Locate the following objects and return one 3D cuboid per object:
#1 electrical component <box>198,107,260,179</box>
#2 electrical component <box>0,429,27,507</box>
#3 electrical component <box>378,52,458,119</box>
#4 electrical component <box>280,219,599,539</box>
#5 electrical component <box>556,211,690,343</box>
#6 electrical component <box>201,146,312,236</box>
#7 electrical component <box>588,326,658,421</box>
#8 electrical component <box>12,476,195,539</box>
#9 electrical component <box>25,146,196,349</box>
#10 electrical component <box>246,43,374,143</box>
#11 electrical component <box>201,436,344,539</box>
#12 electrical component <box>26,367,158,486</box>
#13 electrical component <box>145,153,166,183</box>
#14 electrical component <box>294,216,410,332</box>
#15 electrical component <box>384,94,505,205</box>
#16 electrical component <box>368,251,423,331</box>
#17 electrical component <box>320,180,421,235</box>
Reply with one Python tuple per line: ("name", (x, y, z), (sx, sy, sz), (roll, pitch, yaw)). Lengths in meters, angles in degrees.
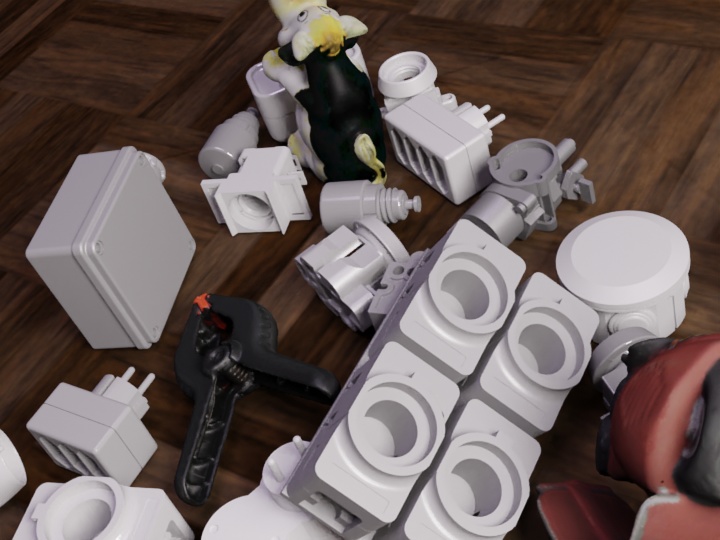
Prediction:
("electrical component", (-0.105, -0.107, 0.902), (0.040, 0.040, 0.078), (4, 48, 25))
("electrical component", (-0.273, 0.131, 0.725), (0.077, 0.044, 0.079), (-28, 43, -7))
("electrical component", (0.042, -0.141, 0.867), (0.066, 0.055, 0.048), (-15, 43, 7))
("electrical component", (0.052, 0.072, 0.605), (0.105, 0.060, 0.186), (35, 57, -5))
("electrical component", (0.166, 0.005, 0.675), (0.080, 0.051, 0.080), (-11, 44, 11))
("electrical component", (-0.078, -0.063, 0.847), (0.081, 0.042, 0.063), (-1, 43, 19))
("electrical component", (0.163, 0.066, 0.620), (0.066, 0.048, 0.055), (-26, 51, -5))
("electrical component", (-0.155, 0.160, 0.642), (0.089, 0.055, 0.050), (-1, 47, 20))
("electrical component", (-0.179, -0.015, 0.789), (0.056, 0.108, 0.108), (-4, 45, 20))
("electrical component", (-0.040, -0.151, 0.906), (0.095, 0.059, 0.053), (-24, 43, -3))
("electrical component", (-0.033, 0.123, 0.618), (0.138, 0.073, 0.052), (-39, 46, -18))
("electrical component", (-0.167, 0.096, 0.717), (0.066, 0.047, 0.076), (13, 52, 31))
("electrical component", (-0.186, -0.063, 0.888), (0.048, 0.048, 0.062), (-13, 51, 9))
("electrical component", (0.000, 0.000, 0.741), (0.057, 0.058, 0.078), (-38, 45, -13))
("electrical component", (0.075, -0.103, 0.822), (0.076, 0.047, 0.083), (-33, 44, -14))
("electrical component", (0.036, 0.031, 0.697), (0.048, 0.055, 0.066), (5, 49, 25))
("electrical component", (0.006, -0.047, 0.797), (0.078, 0.040, 0.040), (-2, 46, 19))
